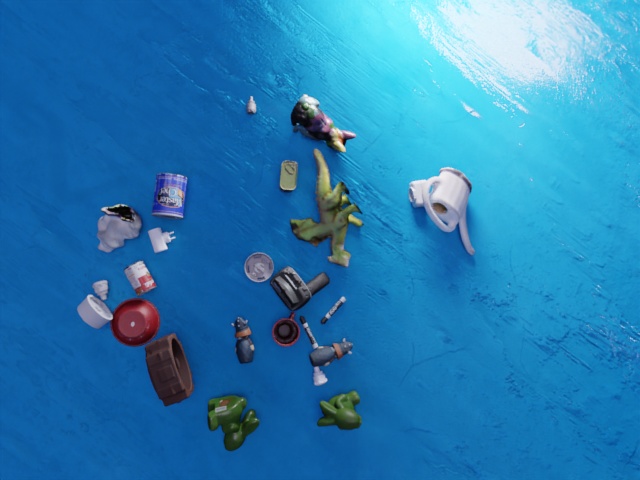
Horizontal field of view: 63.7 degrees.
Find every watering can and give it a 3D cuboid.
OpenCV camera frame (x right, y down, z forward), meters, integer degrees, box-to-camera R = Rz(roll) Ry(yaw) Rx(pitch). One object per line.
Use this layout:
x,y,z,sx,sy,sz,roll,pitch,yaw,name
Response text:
0.490,-0.117,1.881,0.343,0.103,0.228,42,63,-28,watering can

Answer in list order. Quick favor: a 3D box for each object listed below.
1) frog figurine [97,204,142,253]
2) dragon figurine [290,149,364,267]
-0.673,-0.033,1.721,0.137,0.125,0.156,14,119,-15,frog figurine
0.006,-0.091,1.817,0.243,0.122,0.411,-33,88,-2,dragon figurine
